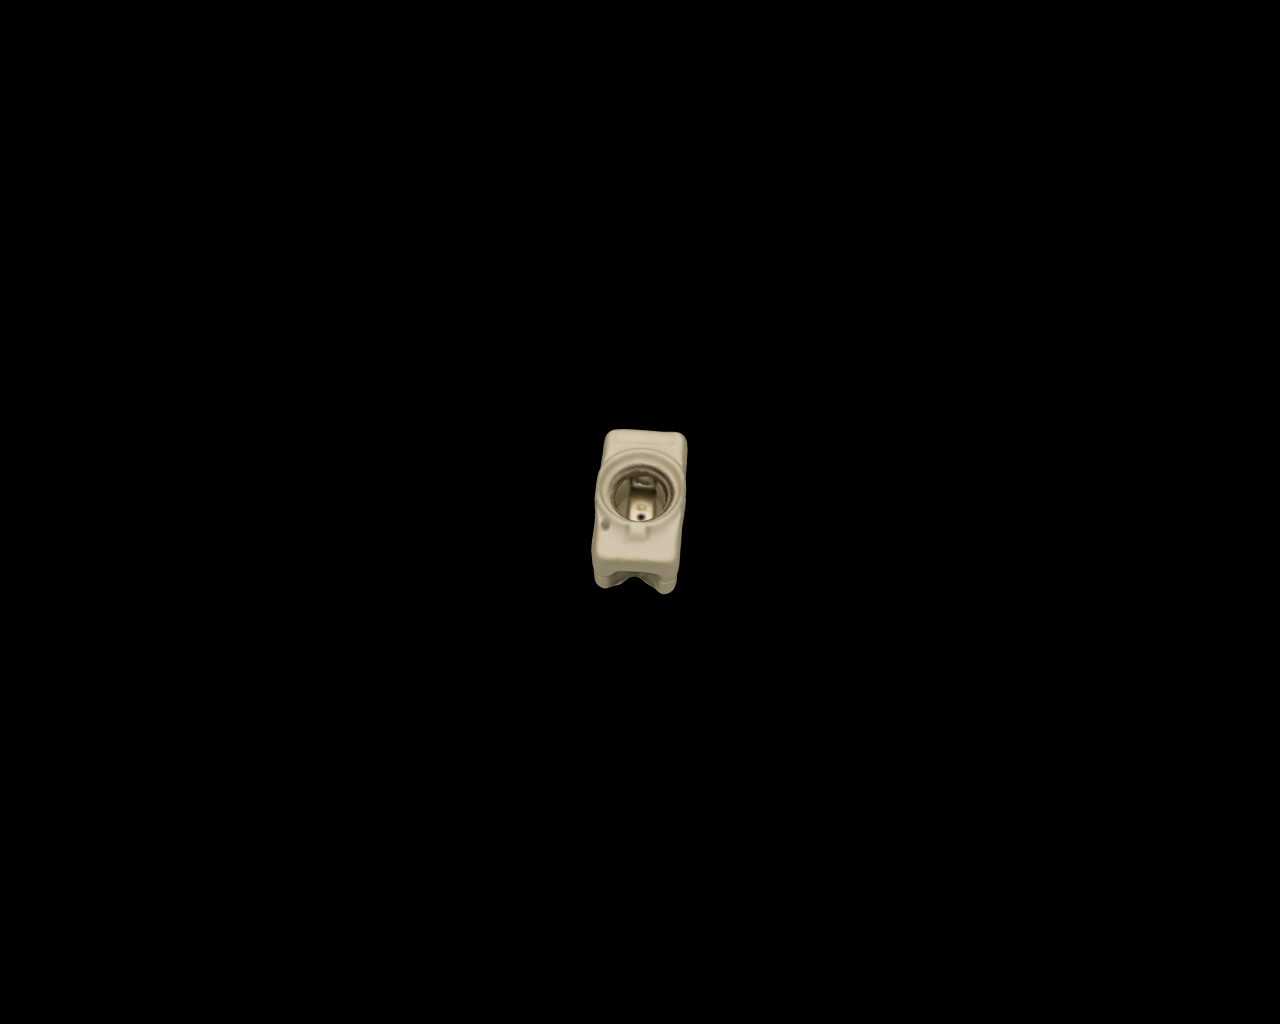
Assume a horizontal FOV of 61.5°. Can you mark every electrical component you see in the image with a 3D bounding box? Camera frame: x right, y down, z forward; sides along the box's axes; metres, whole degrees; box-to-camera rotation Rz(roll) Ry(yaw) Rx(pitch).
[{"bbox_3d":[0.001,-0.003,0.650,0.050,0.089,0.055,4,-28,2],"label":"electrical component"}]
